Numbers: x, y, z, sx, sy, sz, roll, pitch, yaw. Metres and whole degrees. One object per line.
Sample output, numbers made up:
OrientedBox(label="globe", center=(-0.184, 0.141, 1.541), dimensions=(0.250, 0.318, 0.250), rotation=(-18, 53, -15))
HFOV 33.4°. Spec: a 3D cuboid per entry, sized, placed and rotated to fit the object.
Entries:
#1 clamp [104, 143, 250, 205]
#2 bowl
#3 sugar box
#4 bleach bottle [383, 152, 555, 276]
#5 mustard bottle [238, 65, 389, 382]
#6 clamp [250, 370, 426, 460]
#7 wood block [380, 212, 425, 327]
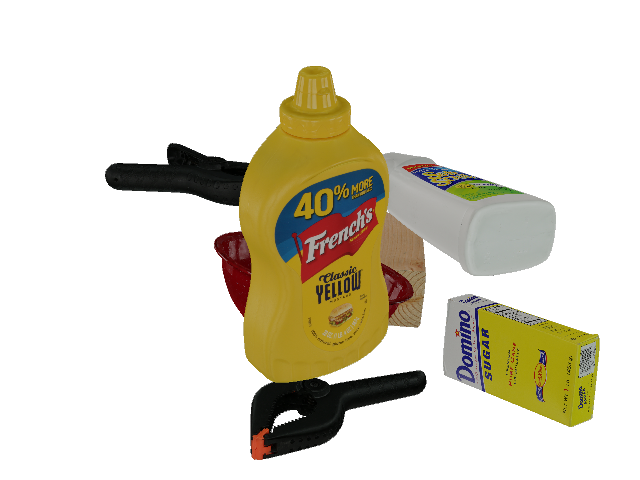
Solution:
OrientedBox(label="clamp", center=(-0.112, -0.057, 1.001), dimensions=(0.172, 0.039, 0.120), rotation=(13, 27, 31))
OrientedBox(label="bowl", center=(-0.010, 0.043, 0.842), dimensions=(0.162, 0.055, 0.162), rotation=(13, 13, -3))
OrientedBox(label="sugar box", center=(0.209, 0.124, 1.134), dimensions=(0.048, 0.093, 0.177), rotation=(-10, 18, -42))
OrientedBox(label="bleach bottle", center=(0.109, -0.039, 1.027), dimensions=(0.102, 0.068, 0.251), rotation=(-7, 20, -28))
OrientedBox(label="mustard bottle", center=(-0.002, -0.012, 0.643), dimensions=(0.096, 0.192, 0.058), rotation=(-18, 33, -28))
OrientedBox(label="clamp", center=(0.004, 0.160, 1.085), dimensions=(0.165, 0.036, 0.209), rotation=(15, 30, 21))
OrientedBox(label="wood block", center=(0.105, 0.039, 1.578), dimensions=(0.091, 0.090, 0.206), rotation=(4, 24, 1))
